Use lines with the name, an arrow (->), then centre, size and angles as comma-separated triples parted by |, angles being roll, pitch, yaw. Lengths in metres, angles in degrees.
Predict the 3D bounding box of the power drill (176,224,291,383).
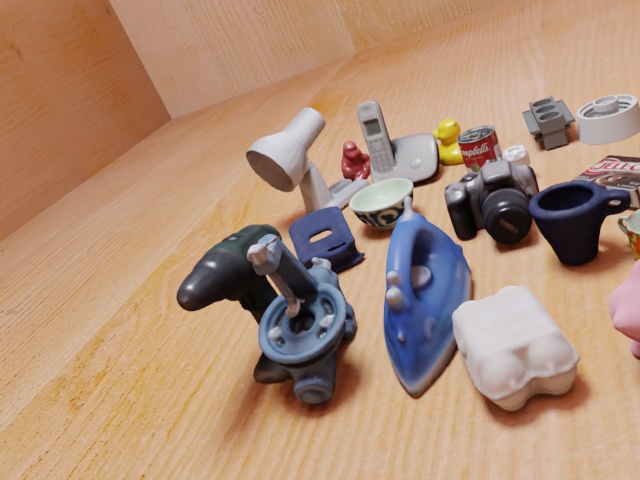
power drill -> -0.091, 0.087, 0.780 | 0.075, 0.209, 0.230 | -14, 27, 22

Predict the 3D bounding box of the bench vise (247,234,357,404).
bench vise -> -0.034, 0.073, 0.742 | 0.121, 0.220, 0.207 | -23, 24, 3

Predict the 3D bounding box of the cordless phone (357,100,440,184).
cordless phone -> 0.157, -0.202, 1.164 | 0.147, 0.185, 0.094 | -12, 27, 26

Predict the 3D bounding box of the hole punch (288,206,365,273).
hole punch -> 0.009, 0.004, 0.998 | 0.108, 0.091, 0.101 | -24, 24, 0

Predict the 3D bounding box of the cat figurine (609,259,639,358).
cat figurine -> 0.331, 0.067, 0.542 | 0.127, 0.118, 0.067 | -23, 25, 4

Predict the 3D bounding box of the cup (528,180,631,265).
cup -> 0.338, -0.019, 0.737 | 0.117, 0.095, 0.092 | -9, 29, 31

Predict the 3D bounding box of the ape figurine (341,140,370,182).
ape figurine -> 0.077, -0.183, 1.311 | 0.078, 0.092, 0.076 | -28, 25, -7

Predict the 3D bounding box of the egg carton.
egg carton -> 0.206, 0.113, 0.624 | 0.107, 0.069, 0.150 | -22, 24, 6

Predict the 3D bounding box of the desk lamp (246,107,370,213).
desk lamp -> -0.029, -0.153, 1.199 | 0.204, 0.214, 0.117 | -39, 28, -28

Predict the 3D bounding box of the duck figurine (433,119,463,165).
duck figurine -> 0.277, -0.209, 1.187 | 0.078, 0.086, 0.104 | -37, 27, -26

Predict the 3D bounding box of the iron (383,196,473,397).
iron -> 0.118, 0.056, 0.731 | 0.118, 0.142, 0.258 | -13, 27, 24

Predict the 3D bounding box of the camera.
camera -> 0.263, -0.056, 0.874 | 0.143, 0.101, 0.137 | -15, 26, 19
